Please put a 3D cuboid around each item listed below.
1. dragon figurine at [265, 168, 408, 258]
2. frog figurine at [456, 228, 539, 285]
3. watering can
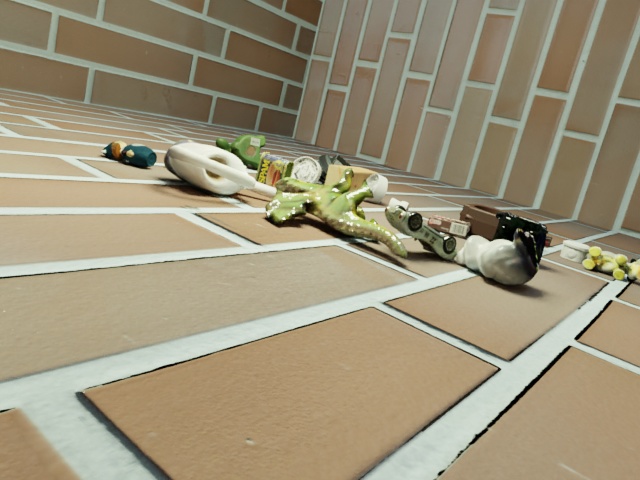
[{"bbox_3d":[0.003,-0.056,1.121,0.243,0.120,0.417,-9,28,-14],"label":"dragon figurine"},{"bbox_3d":[0.357,0.043,1.060,0.158,0.123,0.139,-22,0,34],"label":"frog figurine"},{"bbox_3d":[-0.232,-0.159,1.261,0.226,0.104,0.345,22,0,42],"label":"watering can"}]
